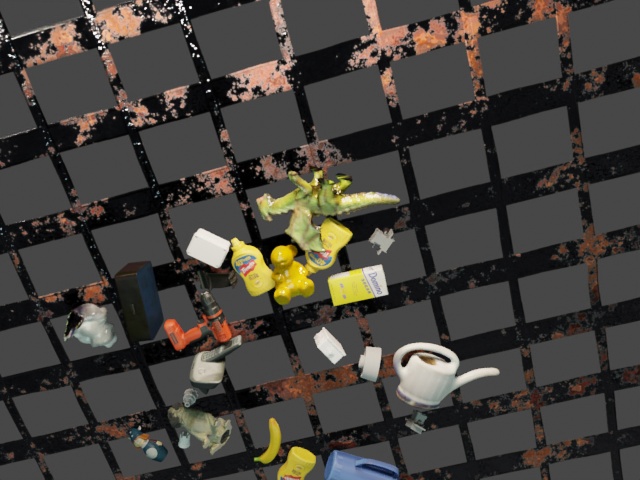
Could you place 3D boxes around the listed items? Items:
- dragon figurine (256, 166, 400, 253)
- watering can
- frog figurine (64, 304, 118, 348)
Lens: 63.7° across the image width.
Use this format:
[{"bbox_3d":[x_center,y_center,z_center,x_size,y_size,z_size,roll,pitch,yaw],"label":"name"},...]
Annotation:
[{"bbox_3d":[0.005,-0.076,1.509,0.124,0.411,0.239,-51,158,-68],"label":"dragon figurine"},{"bbox_3d":[0.394,0.457,1.686,0.105,0.347,0.221,-87,-164,-72],"label":"watering can"},{"bbox_3d":[-0.721,0.276,1.651,0.158,0.124,0.137,25,101,-45],"label":"frog figurine"}]
